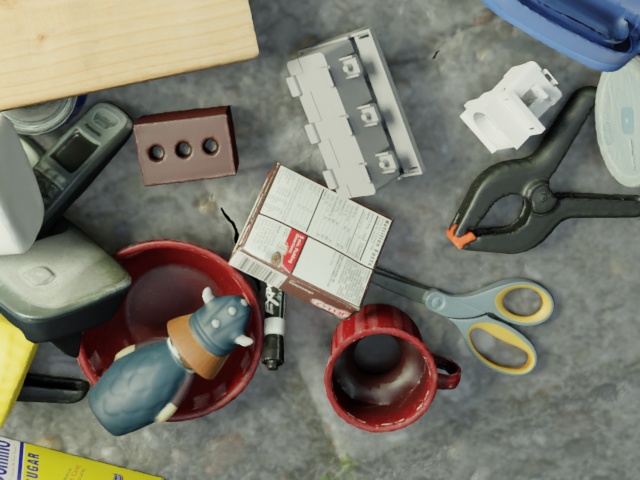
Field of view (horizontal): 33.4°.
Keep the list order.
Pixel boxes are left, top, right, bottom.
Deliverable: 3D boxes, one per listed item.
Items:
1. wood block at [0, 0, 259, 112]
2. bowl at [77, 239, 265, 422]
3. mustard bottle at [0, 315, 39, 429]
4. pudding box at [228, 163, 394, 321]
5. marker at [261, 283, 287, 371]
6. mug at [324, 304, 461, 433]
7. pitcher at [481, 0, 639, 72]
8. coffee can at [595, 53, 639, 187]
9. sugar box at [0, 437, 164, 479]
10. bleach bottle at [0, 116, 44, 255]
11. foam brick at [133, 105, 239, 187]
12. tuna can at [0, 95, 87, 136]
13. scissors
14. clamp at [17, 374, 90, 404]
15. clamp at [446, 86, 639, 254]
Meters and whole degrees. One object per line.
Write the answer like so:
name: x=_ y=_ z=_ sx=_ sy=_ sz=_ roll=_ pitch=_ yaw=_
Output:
wood block: x=-0.159 y=-0.159 z=0.803 sx=0.206 sy=0.091 sz=0.090 roll=-14 pitch=99 yaw=-9
bowl: x=-0.126 y=0.071 z=0.911 sx=0.162 sy=0.055 sz=0.162 roll=0 pitch=106 yaw=0
mustard bottle: x=-0.335 y=0.081 z=0.876 sx=0.191 sy=0.058 sz=0.096 roll=22 pitch=102 yaw=-9
pudding box: x=-0.006 y=0.001 z=0.878 sx=0.113 sy=0.039 sz=0.090 roll=27 pitch=64 yaw=-9
marker: x=-0.037 y=0.050 z=0.884 sx=0.020 sy=0.020 sz=0.121 roll=2 pitch=63 yaw=-1
mug: x=0.062 y=0.105 z=0.906 sx=0.117 sy=0.081 sz=0.093 roll=5 pitch=106 yaw=-1
pitcher: x=0.138 y=-0.225 z=0.758 sx=0.242 sy=0.149 sz=0.145 roll=21 pitch=100 yaw=-16
coffee can: x=0.300 y=-0.099 z=0.824 sx=0.140 sy=0.103 sz=0.103 roll=-7 pitch=106 yaw=-10
sugar box: x=-0.232 y=0.224 z=0.935 sx=0.176 sy=0.093 sz=0.048 roll=18 pitch=104 yaw=-5
bleach bottle: x=-0.340 y=-0.030 z=0.792 sx=0.251 sy=0.068 sz=0.102 roll=-4 pitch=129 yaw=10
foam brick: x=-0.108 y=-0.078 z=0.871 sx=0.078 sy=0.051 sz=0.053 roll=-8 pitch=105 yaw=2
tuna can: x=-0.233 y=-0.128 z=0.867 sx=0.086 sy=0.033 sz=0.086 roll=0 pitch=105 yaw=0
scissors: x=0.118 y=0.042 z=0.923 sx=0.201 sy=0.016 sz=0.096 roll=38 pitch=101 yaw=-10
clamp: x=-0.319 y=0.121 z=0.935 sx=0.210 sy=0.036 sz=0.164 roll=-36 pitch=102 yaw=6
clamp: x=0.191 y=-0.034 z=0.890 sx=0.171 sy=0.039 sz=0.120 roll=-37 pitch=97 yaw=7
